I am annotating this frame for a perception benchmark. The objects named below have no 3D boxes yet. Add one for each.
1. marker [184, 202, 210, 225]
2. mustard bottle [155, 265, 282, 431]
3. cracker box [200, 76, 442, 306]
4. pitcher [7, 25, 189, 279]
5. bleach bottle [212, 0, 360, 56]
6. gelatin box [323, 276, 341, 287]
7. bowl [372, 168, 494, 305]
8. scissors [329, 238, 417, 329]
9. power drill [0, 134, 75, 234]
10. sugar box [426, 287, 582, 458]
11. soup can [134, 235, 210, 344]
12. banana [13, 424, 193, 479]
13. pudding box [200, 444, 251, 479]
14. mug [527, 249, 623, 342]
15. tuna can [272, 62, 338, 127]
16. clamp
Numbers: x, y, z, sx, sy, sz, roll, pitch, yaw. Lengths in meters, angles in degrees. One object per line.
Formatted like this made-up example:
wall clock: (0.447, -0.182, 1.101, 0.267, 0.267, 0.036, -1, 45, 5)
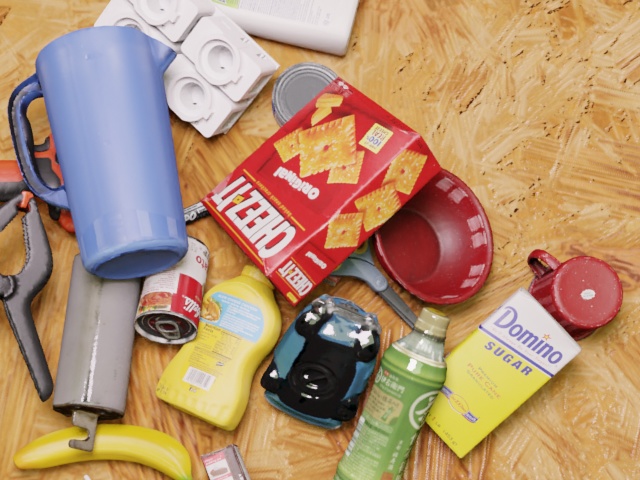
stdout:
marker: (-0.158, -0.024, 1.205, 0.121, 0.020, 0.020, -24, 81, -10)
mustard bottle: (-0.096, 0.103, 1.160, 0.096, 0.058, 0.191, 19, 75, 23)
cracker box: (-0.003, -0.059, 1.140, 0.213, 0.072, 0.164, -42, 44, -3)
pitcher: (-0.221, -0.085, 1.106, 0.144, 0.149, 0.243, 1, 68, -41)
bleach bottle: (-0.080, -0.293, 1.250, 0.251, 0.068, 0.102, 14, 77, 1)
gelatin box: (-0.008, 0.001, 1.207, 0.089, 0.030, 0.073, 23, 76, 0)
bowl: (0.114, -0.001, 1.188, 0.161, 0.055, 0.162, 10, 70, -28)
scissors: (0.046, 0.051, 1.184, 0.096, 0.016, 0.202, -29, 93, -22)
power drill: (-0.328, -0.100, 1.163, 0.187, 0.057, 0.184, 3, 70, -24)
sugar box: (0.187, 0.143, 1.158, 0.176, 0.048, 0.093, -45, 84, 10)
soup can: (-0.158, 0.052, 1.149, 0.068, 0.068, 0.102, 8, 56, -3)
banana: (-0.219, 0.224, 1.126, 0.198, 0.037, 0.069, 7, 33, 4)
pudding box: (-0.088, 0.258, 1.102, 0.039, 0.113, 0.090, -22, 80, -8)
mug: (0.279, 0.055, 1.193, 0.093, 0.081, 0.117, -39, 84, -12)
tuna can: (-0.013, -0.161, 1.240, 0.086, 0.034, 0.086, 1, 78, -5)
clamp: (-0.320, 0.056, 1.087, 0.164, 0.036, 0.210, 26, 73, -20)
